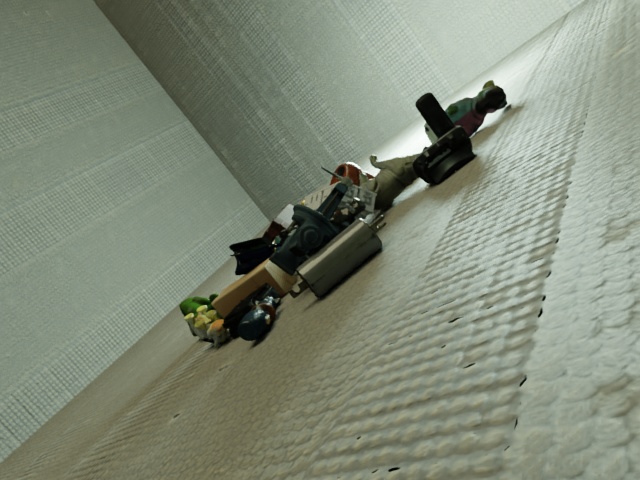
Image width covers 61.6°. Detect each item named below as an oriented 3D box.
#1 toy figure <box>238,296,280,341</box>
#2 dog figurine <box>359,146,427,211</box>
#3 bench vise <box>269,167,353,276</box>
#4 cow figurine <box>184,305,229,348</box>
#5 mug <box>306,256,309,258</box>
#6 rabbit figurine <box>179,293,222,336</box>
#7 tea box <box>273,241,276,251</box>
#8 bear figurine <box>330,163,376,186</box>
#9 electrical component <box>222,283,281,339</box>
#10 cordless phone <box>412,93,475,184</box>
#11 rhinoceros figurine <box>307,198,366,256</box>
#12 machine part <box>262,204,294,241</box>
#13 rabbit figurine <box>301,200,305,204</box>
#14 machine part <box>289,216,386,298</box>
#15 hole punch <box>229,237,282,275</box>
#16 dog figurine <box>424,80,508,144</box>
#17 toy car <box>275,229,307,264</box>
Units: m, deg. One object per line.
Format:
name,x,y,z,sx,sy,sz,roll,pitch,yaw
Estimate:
toy figure,-0.131,0.167,1.161,0.154,0.064,0.057,-46,-28,-69
dog figurine,0.206,-0.150,1.374,0.191,0.121,0.172,-1,69,49
bench vise,-0.008,-0.035,1.178,0.240,0.129,0.223,-55,-5,-14
cow figurine,-0.275,0.232,1.370,0.068,0.098,0.167,-36,25,-25
mug,-0.003,-0.004,1.380,0.109,0.107,0.081,-33,8,23
rabbit figurine,-0.322,0.201,1.619,0.170,0.121,0.159,-26,-5,-23
tea box,-0.104,0.040,1.613,0.068,0.098,0.169,-34,7,28
bear figurine,0.127,-0.142,1.523,0.120,0.195,0.132,1,75,55
electrical component,-0.159,0.165,1.297,0.134,0.058,0.115,-35,11,28
cordless phone,0.259,-0.235,1.249,0.146,0.184,0.089,-37,12,8
rhinoceros figurine,0.039,-0.021,1.282,0.190,0.112,0.073,-41,4,21
machine part,-0.138,-0.010,1.875,0.201,0.087,0.201,-59,-2,37
rabbit figurine,0.039,-0.104,1.760,0.162,0.122,0.173,-32,-9,24
machine part,0.039,0.036,1.080,0.243,0.079,0.079,-40,8,-6
hole punch,-0.180,0.052,1.465,0.142,0.092,0.116,-11,12,-20
dog figurine,0.422,-0.357,1.518,0.219,0.108,0.191,-36,4,-15
toy car,-0.037,0.010,1.485,0.162,0.109,0.103,-21,-7,21
